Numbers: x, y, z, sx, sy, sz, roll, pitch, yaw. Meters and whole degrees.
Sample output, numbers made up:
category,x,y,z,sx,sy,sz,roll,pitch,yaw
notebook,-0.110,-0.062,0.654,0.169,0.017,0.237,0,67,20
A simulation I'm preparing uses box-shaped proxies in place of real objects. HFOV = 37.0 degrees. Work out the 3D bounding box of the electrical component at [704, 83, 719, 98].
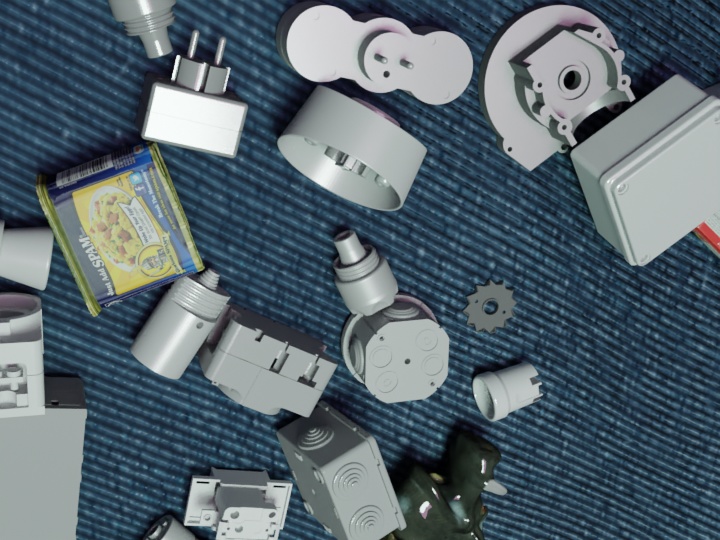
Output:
category,x,y,z,sx,sy,sz,roll,pitch,yaw
electrical component,0.311,-0.130,0.865,0.055,0.048,0.066,-23,114,0

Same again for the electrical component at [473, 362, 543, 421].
category,x,y,z,sx,sy,sz,roll,pitch,yaw
electrical component,0.123,0.099,0.890,0.046,0.040,0.040,-17,113,-18

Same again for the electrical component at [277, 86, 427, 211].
category,x,y,z,sx,sy,sz,roll,pitch,yaw
electrical component,-0.005,-0.084,0.756,0.099,0.099,0.064,30,91,-24

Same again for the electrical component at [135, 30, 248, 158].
category,x,y,z,sx,sy,sz,roll,pitch,yaw
electrical component,-0.111,-0.124,0.734,0.066,0.047,0.076,11,105,-20

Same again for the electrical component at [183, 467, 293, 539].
category,x,y,z,sx,sy,sz,roll,pitch,yaw
electrical component,-0.093,0.188,0.841,0.081,0.064,0.042,7,107,-20

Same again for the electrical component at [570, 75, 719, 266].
category,x,y,z,sx,sy,sz,roll,pitch,yaw
electrical component,0.231,-0.075,0.836,0.109,0.056,0.108,-36,137,-3

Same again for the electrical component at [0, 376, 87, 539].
category,x,y,z,sx,sy,sz,roll,pitch,yaw
electrical component,-0.251,0.154,0.780,0.089,0.061,0.150,3,107,-18

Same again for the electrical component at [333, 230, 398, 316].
category,x,y,z,sx,sy,sz,roll,pitch,yaw
electrical component,0.000,0.000,0.814,0.043,0.043,0.062,-28,114,-6

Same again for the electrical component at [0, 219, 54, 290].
category,x,y,z,sx,sy,sz,roll,pitch,yaw
electrical component,-0.241,-0.012,0.735,0.055,0.045,0.045,8,106,-19

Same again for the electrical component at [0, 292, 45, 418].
category,x,y,z,sx,sy,sz,roll,pitch,yaw
electrical component,-0.290,0.055,0.718,0.150,0.089,0.061,-3,109,-16

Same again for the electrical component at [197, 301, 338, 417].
category,x,y,z,sx,sy,sz,roll,pitch,yaw
electrical component,-0.072,0.071,0.813,0.089,0.050,0.055,25,100,-23

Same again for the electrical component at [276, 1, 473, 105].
category,x,y,z,sx,sy,sz,roll,pitch,yaw
electrical component,0.015,-0.149,0.750,0.138,0.073,0.052,8,106,-20

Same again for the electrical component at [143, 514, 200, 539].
category,x,y,z,sx,sy,sz,roll,pitch,yaw
electrical component,-0.141,0.225,0.852,0.044,0.044,0.065,-43,110,1

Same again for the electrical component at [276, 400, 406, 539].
category,x,y,z,sx,sy,sz,roll,pitch,yaw
electrical component,-0.017,0.161,0.837,0.048,0.100,0.099,-28,115,-20

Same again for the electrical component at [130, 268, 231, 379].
category,x,y,z,sx,sy,sz,roll,pitch,yaw
electrical component,-0.128,0.034,0.786,0.043,0.043,0.081,31,97,-24

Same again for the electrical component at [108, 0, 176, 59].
category,x,y,z,sx,sy,sz,roll,pitch,yaw
electrical component,-0.142,-0.172,0.710,0.043,0.043,0.062,-20,115,-10

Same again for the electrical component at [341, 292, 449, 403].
category,x,y,z,sx,sy,sz,roll,pitch,yaw
electrical component,0.029,0.062,0.841,0.080,0.051,0.080,-6,110,-16
